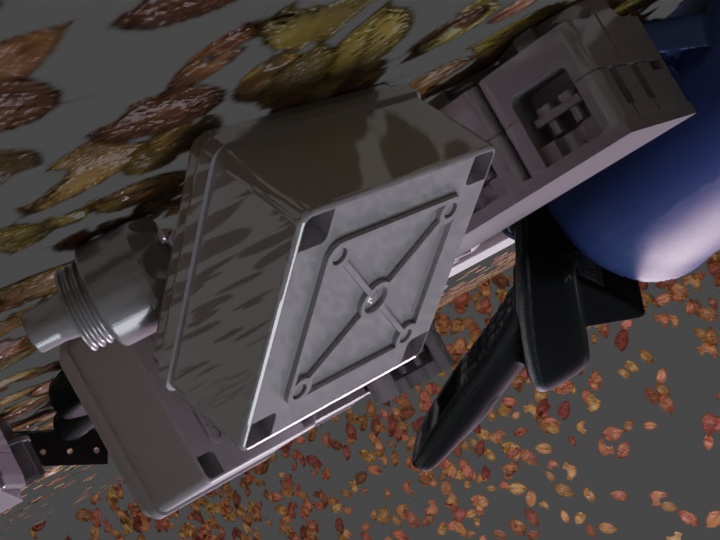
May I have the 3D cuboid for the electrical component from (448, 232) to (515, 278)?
[{"bbox_3d":[0.094,-0.033,0.924,0.100,0.048,0.099,-28,174,-8],"label":"electrical component"}]

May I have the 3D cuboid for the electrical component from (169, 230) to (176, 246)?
[{"bbox_3d":[-0.043,-0.002,0.509,0.050,0.055,0.089,-29,174,9],"label":"electrical component"}]

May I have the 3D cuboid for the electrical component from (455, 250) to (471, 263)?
[{"bbox_3d":[0.000,0.000,0.728,0.109,0.056,0.109,-24,173,-38],"label":"electrical component"}]

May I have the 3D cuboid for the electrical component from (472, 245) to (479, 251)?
[{"bbox_3d":[0.074,-0.036,0.824,0.066,0.048,0.055,-30,-178,13],"label":"electrical component"}]

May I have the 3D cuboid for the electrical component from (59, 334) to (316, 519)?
[{"bbox_3d":[-0.095,0.067,0.605,0.056,0.108,0.109,-35,172,31],"label":"electrical component"}]

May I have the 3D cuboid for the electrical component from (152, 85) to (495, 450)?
[{"bbox_3d":[-0.014,-0.004,0.402,0.109,0.056,0.108,-24,141,-44],"label":"electrical component"}]

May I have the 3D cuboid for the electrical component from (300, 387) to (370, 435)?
[{"bbox_3d":[-0.059,0.097,1.040,0.109,0.108,0.056,-23,170,-42],"label":"electrical component"}]

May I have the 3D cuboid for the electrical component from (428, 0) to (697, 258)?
[{"bbox_3d":[0.066,-0.058,0.508,0.150,0.061,0.089,-33,173,35],"label":"electrical component"}]

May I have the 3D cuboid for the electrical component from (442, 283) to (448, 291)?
[{"bbox_3d":[0.009,0.013,0.855,0.108,0.060,0.108,-28,174,-3],"label":"electrical component"}]

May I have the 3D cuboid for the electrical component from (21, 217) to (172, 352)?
[{"bbox_3d":[-0.098,0.010,0.414,0.062,0.043,0.043,-27,174,-3],"label":"electrical component"}]

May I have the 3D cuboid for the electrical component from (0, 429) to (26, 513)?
[{"bbox_3d":[-0.237,0.119,0.620,0.062,0.061,0.096,-27,174,-13],"label":"electrical component"}]

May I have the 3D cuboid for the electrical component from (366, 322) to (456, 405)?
[{"bbox_3d":[0.022,0.051,0.700,0.050,0.055,0.089,-28,174,-7],"label":"electrical component"}]
